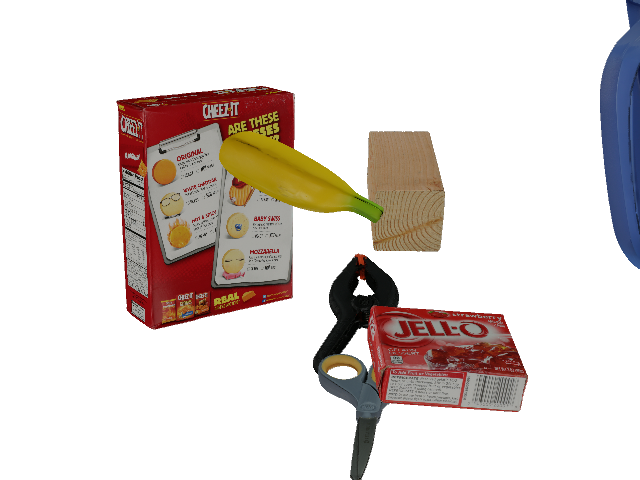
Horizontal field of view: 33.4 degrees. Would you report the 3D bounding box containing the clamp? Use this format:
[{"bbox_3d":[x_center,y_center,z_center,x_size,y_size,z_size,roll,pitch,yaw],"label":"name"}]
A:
[{"bbox_3d":[0.060,0.085,1.188,0.120,0.171,0.039,7,-43,3],"label":"clamp"}]

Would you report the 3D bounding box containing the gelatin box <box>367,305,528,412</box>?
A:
[{"bbox_3d":[0.076,0.071,0.662,0.089,0.030,0.073,5,26,-5],"label":"gelatin box"}]

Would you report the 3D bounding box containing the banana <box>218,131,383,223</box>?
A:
[{"bbox_3d":[-0.035,-0.050,0.779,0.069,0.037,0.198,39,-5,-36],"label":"banana"}]

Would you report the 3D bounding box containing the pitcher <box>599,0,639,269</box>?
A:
[{"bbox_3d":[0.239,-0.030,0.611,0.149,0.243,0.145,-2,22,15],"label":"pitcher"}]

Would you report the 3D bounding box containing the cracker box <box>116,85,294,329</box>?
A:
[{"bbox_3d":[-0.110,-0.036,1.042,0.163,0.214,0.072,-11,20,-34],"label":"cracker box"}]

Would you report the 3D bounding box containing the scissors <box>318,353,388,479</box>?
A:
[{"bbox_3d":[0.022,0.133,0.855,0.096,0.016,0.201,6,21,22],"label":"scissors"}]

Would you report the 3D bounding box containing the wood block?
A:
[{"bbox_3d":[0.114,-0.072,1.470,0.091,0.090,0.206,1,28,-1],"label":"wood block"}]
